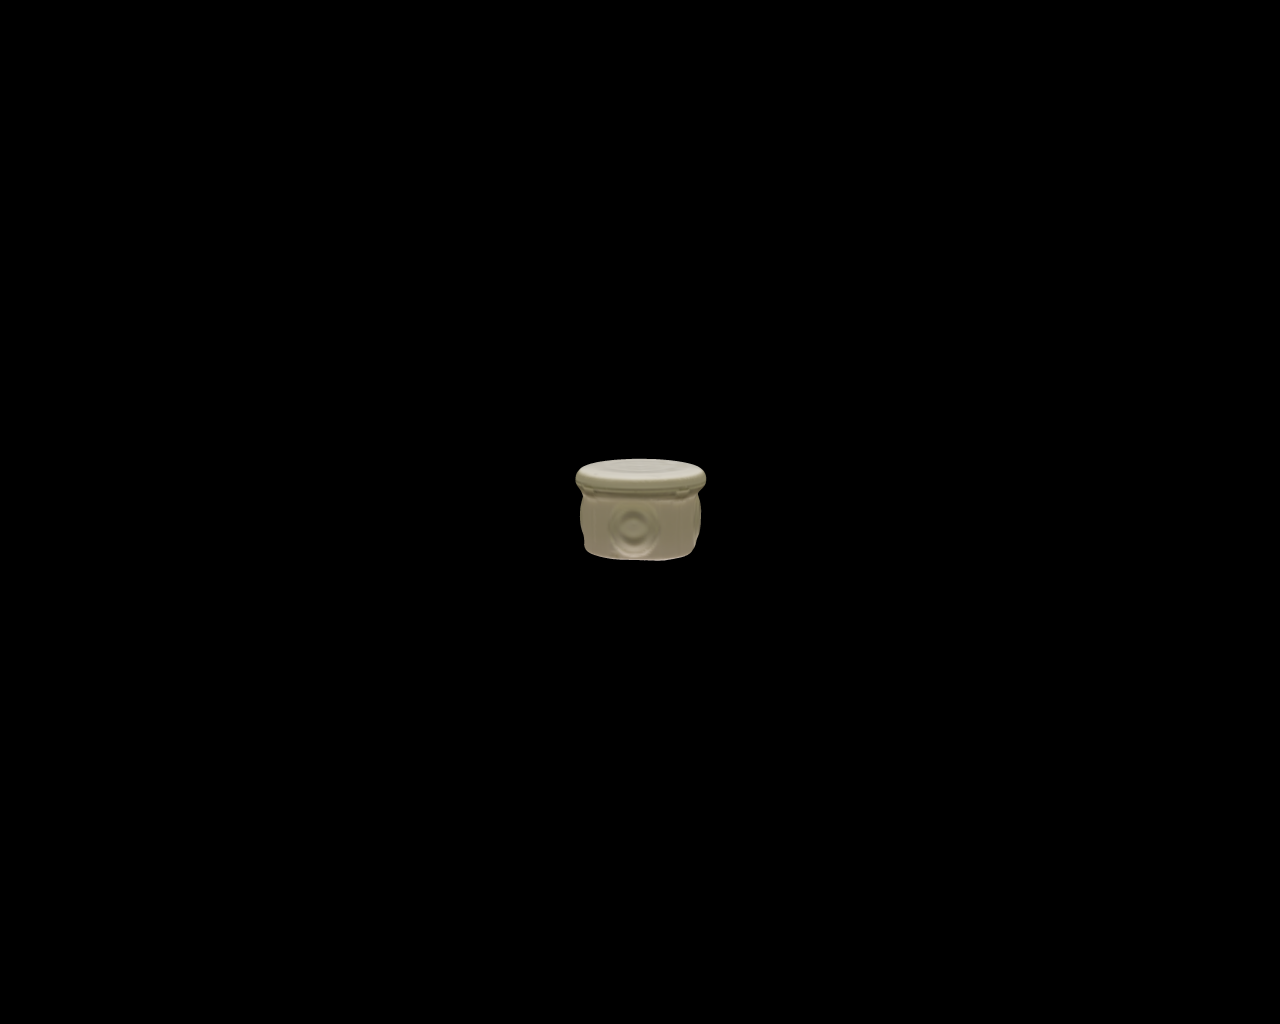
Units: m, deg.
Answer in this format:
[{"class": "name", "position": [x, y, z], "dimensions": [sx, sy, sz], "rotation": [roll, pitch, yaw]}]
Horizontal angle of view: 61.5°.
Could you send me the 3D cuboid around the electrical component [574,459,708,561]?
[{"class": "electrical component", "position": [0.001, -0.003, 0.650], "dimensions": [0.080, 0.051, 0.080], "rotation": [0, 11, 0]}]
